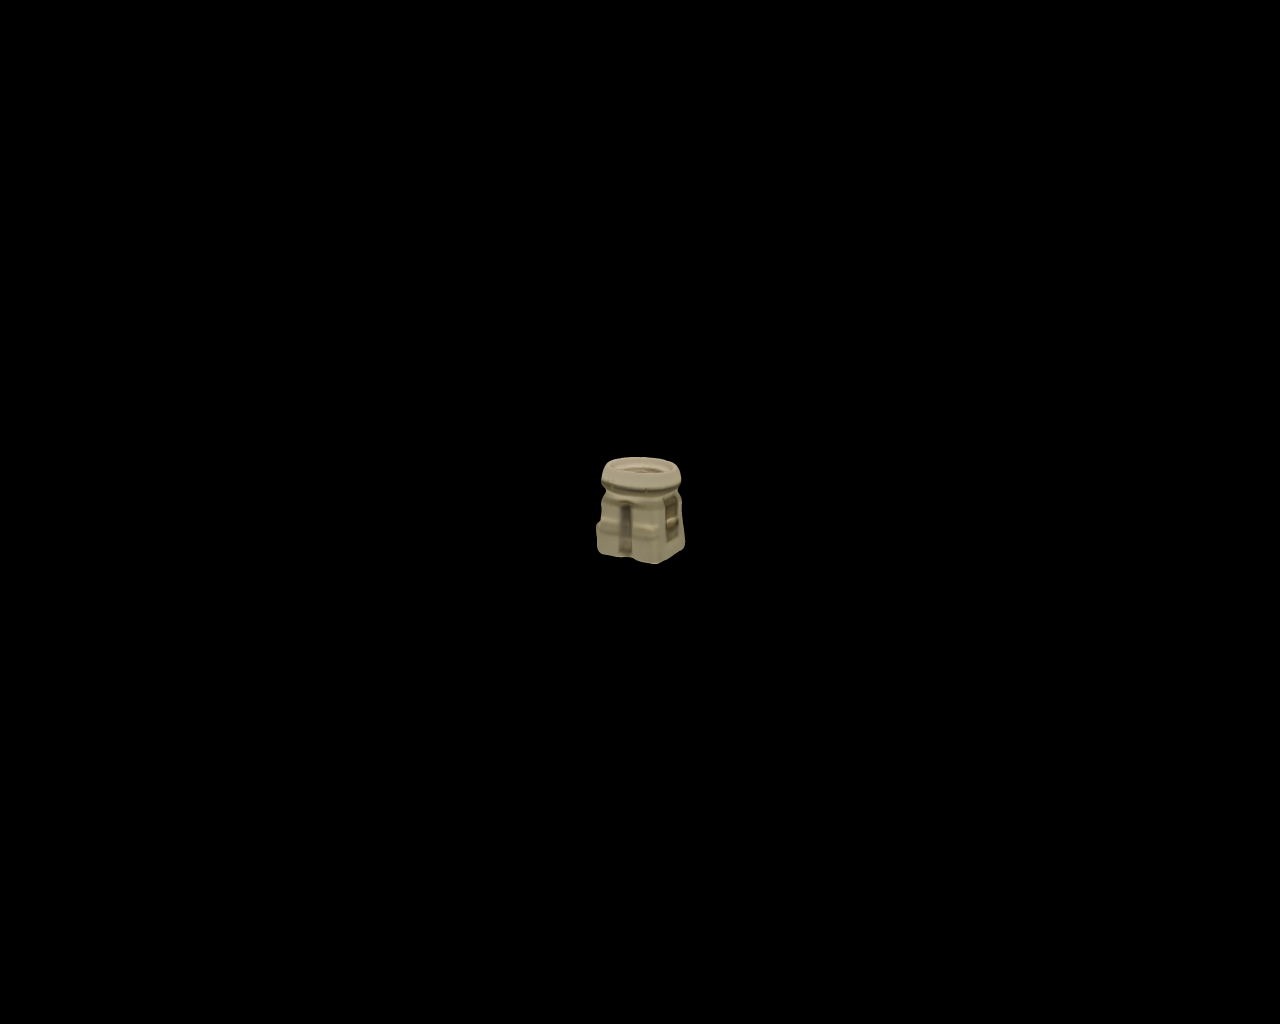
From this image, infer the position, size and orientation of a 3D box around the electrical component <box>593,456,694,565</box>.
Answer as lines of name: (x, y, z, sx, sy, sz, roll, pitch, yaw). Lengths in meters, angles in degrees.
electrical component: (0.001, -0.003, 0.650, 0.066, 0.055, 0.048, 9, 19, 29)
